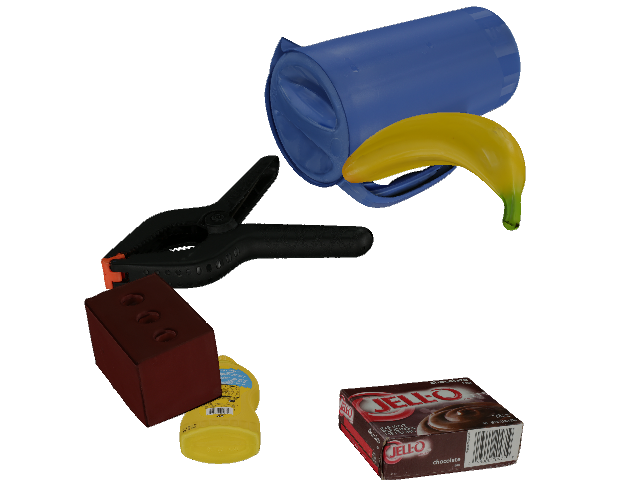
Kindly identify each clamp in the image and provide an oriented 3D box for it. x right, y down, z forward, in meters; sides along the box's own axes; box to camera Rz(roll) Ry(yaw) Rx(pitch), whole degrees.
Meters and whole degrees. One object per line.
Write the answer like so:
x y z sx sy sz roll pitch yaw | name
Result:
-0.084 -0.010 0.885 0.209 0.036 0.165 -16 35 -19 | clamp

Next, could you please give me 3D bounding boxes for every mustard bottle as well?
-0.125 0.201 1.344 0.096 0.058 0.191 -2 26 -3 | mustard bottle

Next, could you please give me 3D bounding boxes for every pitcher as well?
0.082 -0.141 1.041 0.242 0.149 0.145 -23 31 -30 | pitcher

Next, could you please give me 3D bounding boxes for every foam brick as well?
-0.103 0.066 0.653 0.052 0.051 0.078 -21 38 -28 | foam brick

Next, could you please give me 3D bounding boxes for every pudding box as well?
0.080 0.138 0.797 0.113 0.039 0.090 -1 16 -20 | pudding box

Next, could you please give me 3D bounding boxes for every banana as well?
0.082 -0.060 0.754 0.037 0.069 0.198 40 -10 -31 | banana
